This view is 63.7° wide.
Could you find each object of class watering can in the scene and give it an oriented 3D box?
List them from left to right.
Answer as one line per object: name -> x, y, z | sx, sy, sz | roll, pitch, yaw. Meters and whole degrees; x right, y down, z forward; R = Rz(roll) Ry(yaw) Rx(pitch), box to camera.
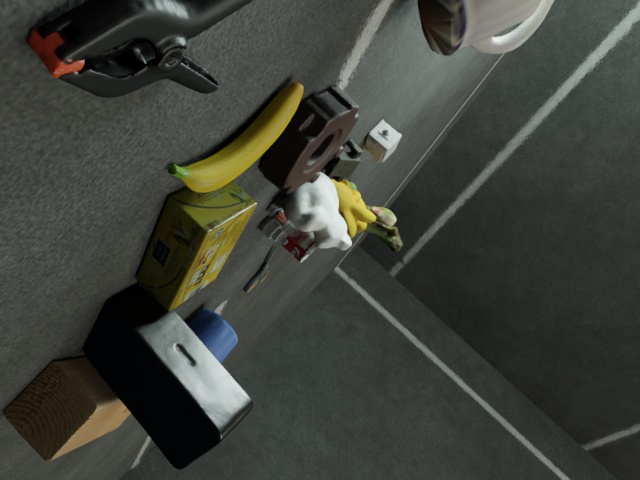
watering can -> 0.236, -0.385, 0.692 | 0.224, 0.106, 0.340 | -26, 145, -2

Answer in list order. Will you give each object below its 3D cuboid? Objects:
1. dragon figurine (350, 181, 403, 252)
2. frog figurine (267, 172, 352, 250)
dragon figurine -> 0.132, -0.033, 1.538 | 0.123, 0.244, 0.404 | -50, 171, -15
frog figurine -> 0.003, -0.049, 0.976 | 0.121, 0.160, 0.139 | -53, 171, 22
